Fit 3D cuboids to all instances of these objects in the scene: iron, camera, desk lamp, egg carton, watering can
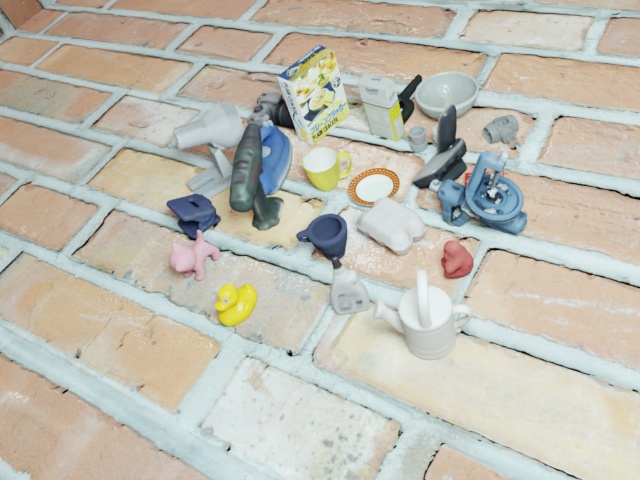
[{"bbox_3d":[-0.150,-0.233,1.514,0.118,0.142,0.258,6,53,22],"label":"iron"},{"bbox_3d":[-0.119,-0.360,1.640,0.136,0.101,0.143,15,57,28],"label":"camera"},{"bbox_3d":[-0.284,-0.239,1.513,0.203,0.214,0.117,-33,49,-11],"label":"desk lamp"},{"bbox_3d":[0.162,-0.032,1.292,0.107,0.069,0.149,-43,52,-19],"label":"egg carton"},{"bbox_3d":[0.188,0.135,1.057,0.173,0.194,0.100,-21,48,0],"label":"watering can"}]

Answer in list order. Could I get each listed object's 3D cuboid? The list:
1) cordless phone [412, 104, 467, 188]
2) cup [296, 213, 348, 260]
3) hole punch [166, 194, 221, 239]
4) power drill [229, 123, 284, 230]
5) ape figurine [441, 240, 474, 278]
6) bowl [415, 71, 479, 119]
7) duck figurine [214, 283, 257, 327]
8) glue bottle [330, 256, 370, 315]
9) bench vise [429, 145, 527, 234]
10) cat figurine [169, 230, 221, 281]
[{"bbox_3d":[0.274,-0.214,1.333,0.093,0.185,0.148,25,62,33],"label":"cordless phone"},{"bbox_3d":[0.012,0.005,1.291,0.117,0.095,0.091,-10,49,9],"label":"cup"},{"bbox_3d":[-0.325,-0.077,1.470,0.101,0.091,0.108,-40,51,-17],"label":"hole punch"},{"bbox_3d":[-0.155,-0.136,1.388,0.075,0.209,0.229,-4,50,15],"label":"power drill"},{"bbox_3d":[0.278,0.033,1.184,0.076,0.092,0.078,16,58,29],"label":"ape figurine"},{"bbox_3d":[0.338,-0.370,1.520,0.167,0.075,0.167,-9,49,10],"label":"bowl"},{"bbox_3d":[-0.190,0.128,1.257,0.077,0.086,0.105,28,63,34],"label":"duck figurine"},{"bbox_3d":[0.050,0.088,1.155,0.078,0.173,0.037,-10,49,10],"label":"glue bottle"},{"bbox_3d":[0.325,-0.102,1.197,0.207,0.220,0.121,1,51,18],"label":"bench vise"},{"bbox_3d":[-0.306,0.034,1.352,0.067,0.118,0.128,13,56,27],"label":"cat figurine"}]
